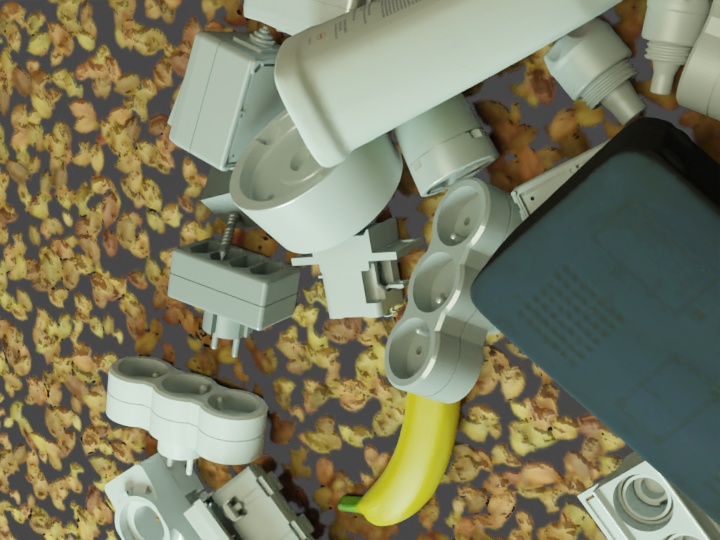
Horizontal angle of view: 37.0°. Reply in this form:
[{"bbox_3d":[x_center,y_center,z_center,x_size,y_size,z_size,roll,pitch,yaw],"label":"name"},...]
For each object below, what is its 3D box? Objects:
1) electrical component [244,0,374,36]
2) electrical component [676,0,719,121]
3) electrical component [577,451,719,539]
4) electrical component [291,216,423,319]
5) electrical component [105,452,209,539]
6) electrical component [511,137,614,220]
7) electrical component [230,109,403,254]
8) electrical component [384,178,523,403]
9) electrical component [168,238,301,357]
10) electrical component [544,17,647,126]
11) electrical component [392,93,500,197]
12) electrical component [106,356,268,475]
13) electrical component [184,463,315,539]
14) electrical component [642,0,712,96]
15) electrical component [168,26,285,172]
[{"bbox_3d":[-0.018,-0.174,0.687,0.096,0.062,0.061,21,111,24],"label":"electrical component"},{"bbox_3d":[0.228,-0.138,0.563,0.074,0.052,0.138,27,114,21],"label":"electrical component"},{"bbox_3d":[0.202,0.162,0.645,0.079,0.063,0.121,-40,82,30],"label":"electrical component"},{"bbox_3d":[0.000,0.000,0.731,0.081,0.042,0.063,-3,102,30],"label":"electrical component"},{"bbox_3d":[-0.156,0.195,0.856,0.050,0.056,0.089,-34,84,31],"label":"electrical component"},{"bbox_3d":[0.139,-0.037,0.632,0.096,0.061,0.061,-27,88,31],"label":"electrical component"},{"bbox_3d":[-0.023,-0.059,0.696,0.108,0.108,0.060,-16,132,31],"label":"electrical component"},{"bbox_3d":[0.074,0.018,0.680,0.052,0.074,0.138,20,90,57],"label":"electrical component"},{"bbox_3d":[-0.095,0.026,0.787,0.083,0.047,0.075,19,110,24],"label":"electrical component"},{"bbox_3d":[0.141,-0.113,0.624,0.043,0.043,0.062,-42,82,30],"label":"electrical component"},{"bbox_3d":[0.052,-0.080,0.676,0.055,0.055,0.047,-31,83,31],"label":"electrical component"},{"bbox_3d":[-0.137,0.122,0.830,0.138,0.052,0.073,16,109,25],"label":"electrical component"},{"bbox_3d":[-0.066,0.209,0.801,0.063,0.078,0.121,-38,81,1],"label":"electrical component"},{"bbox_3d":[0.176,-0.130,0.606,0.035,0.035,0.061,17,111,25],"label":"electrical component"},{"bbox_3d":[-0.085,-0.124,0.735,0.061,0.062,0.096,30,114,25],"label":"electrical component"}]
